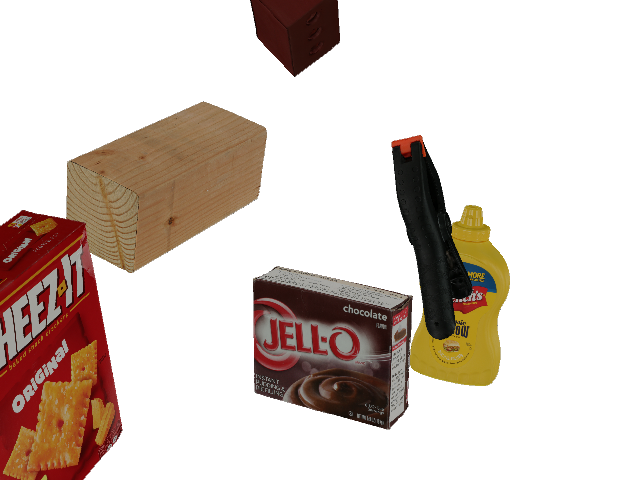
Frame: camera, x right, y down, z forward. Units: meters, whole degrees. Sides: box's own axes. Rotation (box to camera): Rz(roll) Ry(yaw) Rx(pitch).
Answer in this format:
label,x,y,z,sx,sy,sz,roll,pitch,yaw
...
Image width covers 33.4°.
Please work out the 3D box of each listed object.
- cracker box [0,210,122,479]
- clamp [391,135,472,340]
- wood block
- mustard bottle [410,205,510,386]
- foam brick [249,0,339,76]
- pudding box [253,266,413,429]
label,x,y,z,sx,sy,sz,roll,pitch,yaw
cracker box,-0.232,0.110,0.826,0.072,0.214,0.164,9,32,20
clamp,0.094,-0.001,0.918,0.039,0.171,0.120,-17,19,15
wood block,-0.152,-0.060,1.082,0.090,0.091,0.205,25,34,23
mustard bottle,0.154,0.056,1.152,0.096,0.192,0.058,11,16,21
foam brick,-0.020,-0.181,0.854,0.053,0.051,0.078,-38,-18,-10
pudding box,0.007,0.073,0.749,0.114,0.090,0.039,10,22,26
